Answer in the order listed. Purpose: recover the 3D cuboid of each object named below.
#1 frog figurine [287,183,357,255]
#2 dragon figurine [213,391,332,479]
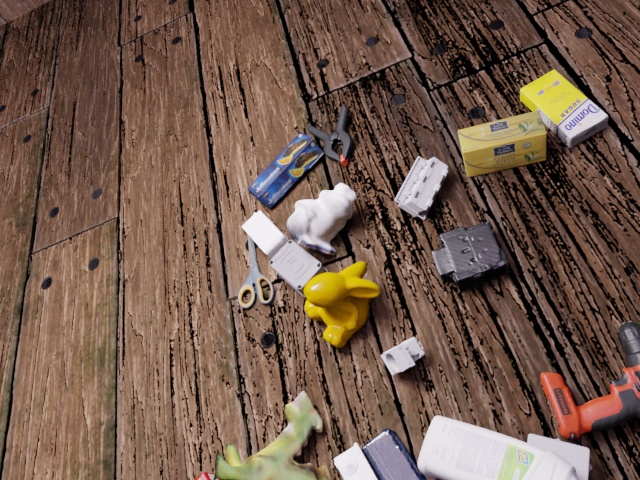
[{"bbox_3d":[0.003,-0.058,1.143,0.136,0.160,0.123,21,-1,-30],"label":"frog figurine"},{"bbox_3d":[-0.065,0.453,0.855,0.243,0.421,0.119,6,-41,-4],"label":"dragon figurine"}]
